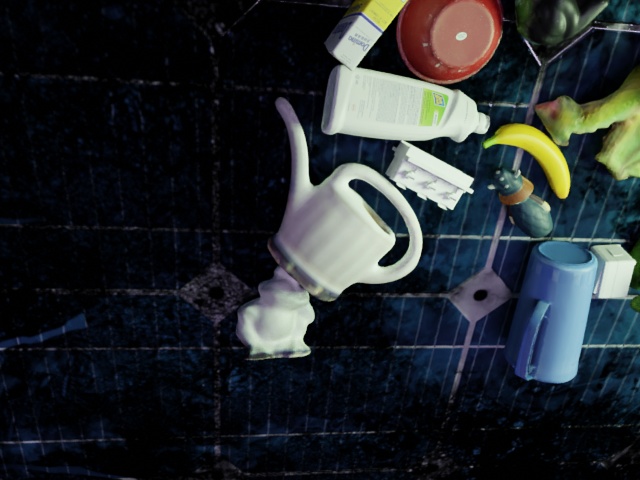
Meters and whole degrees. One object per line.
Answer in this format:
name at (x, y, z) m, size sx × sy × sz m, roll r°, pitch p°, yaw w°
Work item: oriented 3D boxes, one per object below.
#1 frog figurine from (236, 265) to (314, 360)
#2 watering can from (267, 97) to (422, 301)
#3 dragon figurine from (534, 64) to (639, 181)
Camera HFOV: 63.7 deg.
frog figurine at (-0.079, 0.125, 0.914) m, size 0.137 × 0.122 × 0.160 m, roll -1°, pitch 82°, yaw 3°
watering can at (0.003, -0.041, 0.824) m, size 0.345 × 0.105 × 0.223 m, roll 42°, pitch 102°, yaw -12°
dragon figurine at (0.549, -0.199, 0.823) m, size 0.410 × 0.125 × 0.237 m, roll 6°, pitch 135°, yaw -8°
